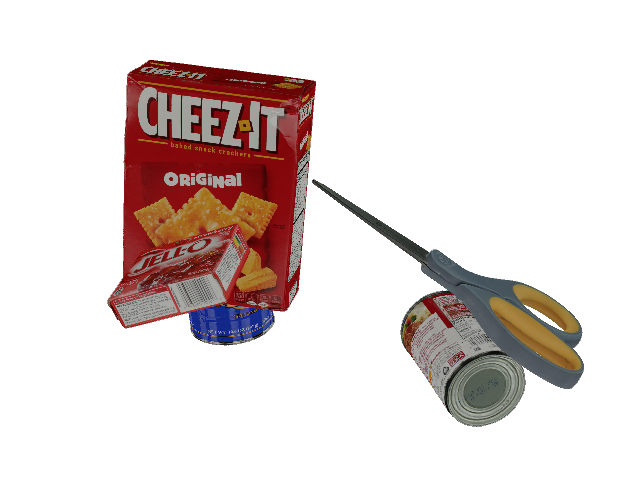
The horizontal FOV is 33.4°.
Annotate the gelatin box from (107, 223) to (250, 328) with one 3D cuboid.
[{"bbox_3d":[-0.103,0.025,0.785,0.089,0.030,0.073,-15,24,20],"label":"gelatin box"}]

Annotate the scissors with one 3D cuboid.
[{"bbox_3d":[0.090,0.018,0.677,0.202,0.016,0.096,42,28,21],"label":"scissors"}]

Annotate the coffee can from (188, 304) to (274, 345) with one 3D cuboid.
[{"bbox_3d":[-0.111,0.037,1.251,0.103,0.140,0.103,-4,25,2],"label":"coffee can"}]

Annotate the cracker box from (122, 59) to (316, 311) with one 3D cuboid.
[{"bbox_3d":[-0.097,-0.049,0.997,0.164,0.214,0.072,8,22,8],"label":"cracker box"}]

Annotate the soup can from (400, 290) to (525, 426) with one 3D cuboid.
[{"bbox_3d":[0.113,0.093,0.852,0.068,0.068,0.102,0,25,-17],"label":"soup can"}]
